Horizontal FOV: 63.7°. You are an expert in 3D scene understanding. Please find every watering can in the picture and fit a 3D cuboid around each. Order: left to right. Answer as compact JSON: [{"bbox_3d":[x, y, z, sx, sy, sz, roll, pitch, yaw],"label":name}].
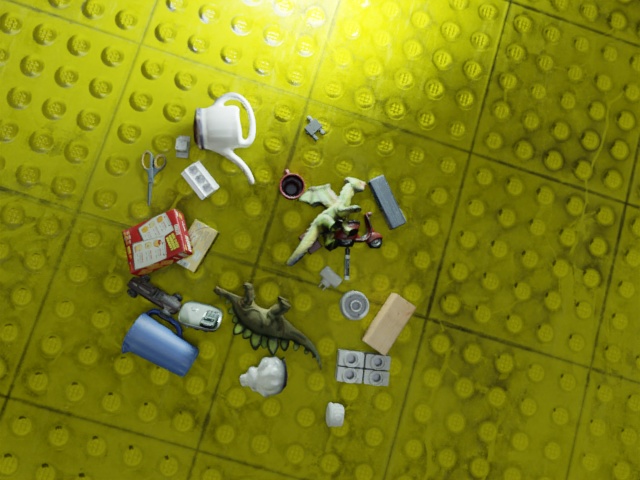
[{"bbox_3d":[-0.345,-0.367,1.878,0.224,0.103,0.349,-4,84,-5],"label":"watering can"}]

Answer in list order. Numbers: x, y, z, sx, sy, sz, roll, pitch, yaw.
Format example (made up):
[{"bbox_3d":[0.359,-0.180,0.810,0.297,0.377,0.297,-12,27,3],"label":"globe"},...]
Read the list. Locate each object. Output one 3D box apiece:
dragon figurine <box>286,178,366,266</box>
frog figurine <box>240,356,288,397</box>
[{"bbox_3d":[0.006,-0.094,1.867,0.412,0.119,0.247,-31,52,-7],"label":"dragon figurine"},{"bbox_3d":[-0.196,0.474,1.790,0.159,0.124,0.136,2,104,-17],"label":"frog figurine"}]
